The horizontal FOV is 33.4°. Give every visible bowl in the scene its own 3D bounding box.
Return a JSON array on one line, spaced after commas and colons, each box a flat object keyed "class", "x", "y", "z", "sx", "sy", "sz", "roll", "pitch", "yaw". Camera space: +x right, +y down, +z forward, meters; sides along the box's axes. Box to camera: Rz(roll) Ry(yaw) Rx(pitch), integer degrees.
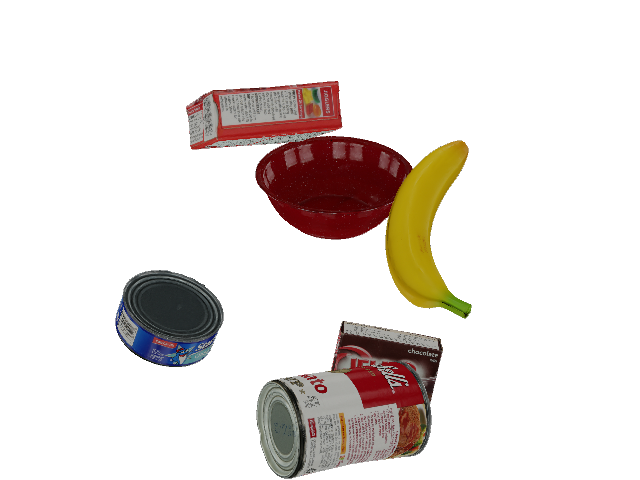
[{"class": "bowl", "x": 0.014, "y": -0.048, "z": 1.097, "sx": 0.162, "sy": 0.055, "sz": 0.162, "roll": 1, "pitch": 32, "yaw": -1}]

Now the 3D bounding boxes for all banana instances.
[{"class": "banana", "x": 0.090, "y": -0.013, "z": 0.900, "sx": 0.069, "sy": 0.197, "sz": 0.037, "roll": 8, "pitch": -40, "yaw": -2}]

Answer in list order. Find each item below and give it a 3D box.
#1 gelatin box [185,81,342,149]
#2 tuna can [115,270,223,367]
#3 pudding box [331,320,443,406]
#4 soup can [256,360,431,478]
[{"class": "gelatin box", "x": -0.035, "y": -0.073, "z": 0.626, "sx": 0.073, "sy": 0.030, "sz": 0.089, "roll": -6, "pitch": 3, "yaw": -16}, {"class": "tuna can", "x": -0.126, "y": 0.065, "z": 0.888, "sx": 0.086, "sy": 0.034, "sz": 0.086, "roll": 17, "pitch": 33, "yaw": -11}, {"class": "pudding box", "x": 0.069, "y": 0.142, "z": 1.162, "sx": 0.113, "sy": 0.090, "sz": 0.039, "roll": 9, "pitch": 23, "yaw": -3}, {"class": "soup can", "x": 0.015, "y": 0.123, "z": 0.734, "sx": 0.102, "sy": 0.068, "sz": 0.069, "roll": -4, "pitch": 2, "yaw": -29}]
